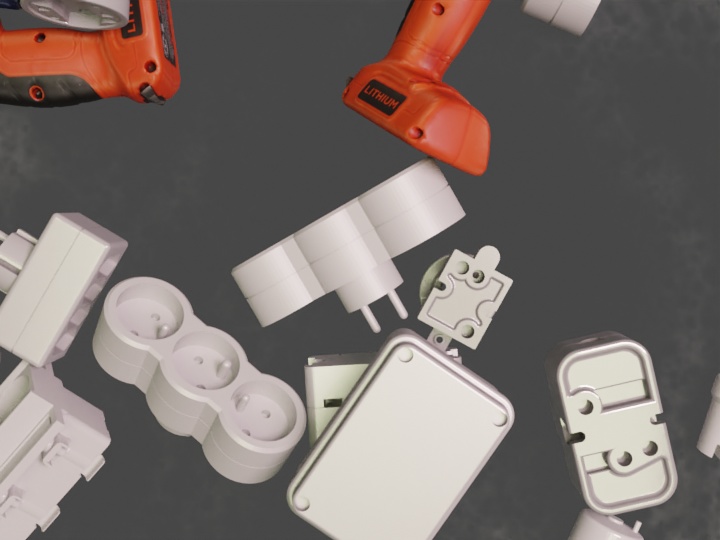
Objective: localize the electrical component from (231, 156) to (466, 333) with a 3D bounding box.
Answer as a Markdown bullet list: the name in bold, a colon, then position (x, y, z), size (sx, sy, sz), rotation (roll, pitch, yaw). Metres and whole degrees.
- **electrical component**: position (0.000, 0.000, 0.613), size (0.138, 0.052, 0.073), rotation (-29, 94, 21)

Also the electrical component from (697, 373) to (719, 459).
- **electrical component**: position (0.223, 0.089, 0.634), size (0.040, 0.040, 0.046), rotation (17, 99, 0)

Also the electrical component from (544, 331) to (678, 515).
- **electrical component**: position (0.143, 0.086, 0.625), size (0.054, 0.059, 0.095), rotation (-13, 93, 2)

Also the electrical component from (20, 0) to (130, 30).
- **electrical component**: position (-0.147, -0.157, 0.563), size (0.055, 0.055, 0.047), rotation (5, 86, 1)

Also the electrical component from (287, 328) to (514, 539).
- **electrical component**: position (0.021, 0.096, 0.577), size (0.078, 0.057, 0.113), rotation (34, 93, -1)

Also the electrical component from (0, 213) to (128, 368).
- **electrical component**: position (-0.194, 0.001, 0.633), size (0.076, 0.047, 0.083), rotation (31, 93, -1)

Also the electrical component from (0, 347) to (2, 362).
- **electrical component**: position (-0.255, 0.049, 0.641), size (0.065, 0.044, 0.044), rotation (-16, 93, 7)

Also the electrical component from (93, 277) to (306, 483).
- **electrical component**: position (-0.100, 0.073, 0.632), size (0.138, 0.052, 0.073), rotation (40, 137, 9)

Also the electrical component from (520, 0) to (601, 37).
- **electrical component**: position (0.152, -0.197, 0.612), size (0.074, 0.052, 0.138), rotation (23, 93, 0)

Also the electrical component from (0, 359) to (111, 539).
- **electrical component**: position (-0.208, 0.121, 0.629), size (0.121, 0.078, 0.063), rotation (-48, 120, 3)

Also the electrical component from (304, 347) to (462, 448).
- **electrical component**: position (0.015, 0.079, 0.632), size (0.089, 0.050, 0.055), rotation (-4, 93, 1)

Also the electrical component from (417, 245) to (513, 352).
- **electrical component**: position (0.059, 0.015, 0.625), size (0.048, 0.055, 0.066), rotation (29, 93, -1)

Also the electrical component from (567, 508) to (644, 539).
- **electrical component**: position (0.138, 0.179, 0.640), size (0.040, 0.040, 0.078), rotation (23, 94, 0)
